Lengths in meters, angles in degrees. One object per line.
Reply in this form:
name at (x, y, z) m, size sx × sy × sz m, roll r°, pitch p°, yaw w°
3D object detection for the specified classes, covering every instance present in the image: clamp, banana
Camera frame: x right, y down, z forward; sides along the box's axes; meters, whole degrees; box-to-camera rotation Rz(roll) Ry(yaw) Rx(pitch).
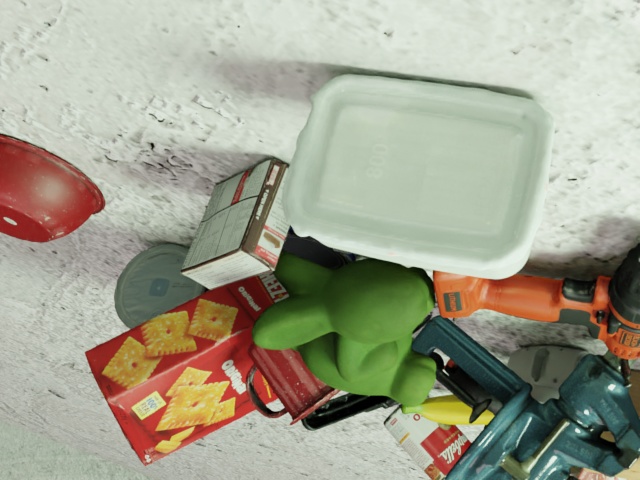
clamp at (0.199, 0.175, 1.104) m, size 0.171 × 0.039 × 0.120 m, roll 32°, pitch -173°, yaw 16°
banana at (0.195, 0.195, 1.220) m, size 0.198 × 0.037 × 0.069 m, roll -7°, pitch -178°, yaw 30°
clamp at (0.085, 0.163, 1.190) m, size 0.165 × 0.036 × 0.209 m, roll -27°, pitch 167°, yaw 19°

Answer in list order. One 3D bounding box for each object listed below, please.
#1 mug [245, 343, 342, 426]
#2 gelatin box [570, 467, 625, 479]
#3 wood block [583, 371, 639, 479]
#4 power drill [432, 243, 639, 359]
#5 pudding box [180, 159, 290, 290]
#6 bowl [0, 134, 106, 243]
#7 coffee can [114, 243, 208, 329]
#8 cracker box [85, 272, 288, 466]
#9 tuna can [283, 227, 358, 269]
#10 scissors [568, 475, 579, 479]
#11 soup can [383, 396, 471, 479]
mug at (-0.021, 0.118, 0.989) m, size 0.117 × 0.081 × 0.093 m, roll -40°, pitch 171°, yaw 23°
gelatin box at (0.324, 0.233, 1.167) m, size 0.073 × 0.089 × 0.030 m, roll 28°, pitch -176°, yaw -19°
wood block at (0.362, 0.192, 1.038) m, size 0.206 × 0.090 × 0.090 m, roll 6°, pitch 155°, yaw 27°
power drill at (0.187, 0.037, 0.852) m, size 0.188 × 0.057 × 0.184 m, roll 12°, pitch 158°, yaw 15°
pudding box at (-0.065, -0.012, 0.891) m, size 0.039 × 0.090 × 0.114 m, roll 28°, pitch 156°, yaw -23°
bowl at (-0.296, -0.042, 1.048) m, size 0.162 × 0.055 × 0.162 m, roll 15°, pitch 158°, yaw 6°
coffee can at (-0.145, 0.080, 1.153) m, size 0.103 × 0.102 × 0.140 m, roll 8°, pitch 156°, yaw 24°
cracker box at (-0.111, 0.128, 1.080) m, size 0.072 × 0.213 × 0.164 m, roll 57°, pitch 166°, yaw 32°
tuna can at (-0.006, 0.001, 0.950) m, size 0.086 × 0.033 × 0.086 m, roll 16°, pitch 158°, yaw 6°
scissors at (0.251, 0.248, 1.193) m, size 0.096 × 0.016 × 0.202 m, roll 54°, pitch 174°, yaw -10°
soup can at (0.135, 0.242, 1.308) m, size 0.102 × 0.068 × 0.068 m, roll 48°, pitch 164°, yaw 15°
